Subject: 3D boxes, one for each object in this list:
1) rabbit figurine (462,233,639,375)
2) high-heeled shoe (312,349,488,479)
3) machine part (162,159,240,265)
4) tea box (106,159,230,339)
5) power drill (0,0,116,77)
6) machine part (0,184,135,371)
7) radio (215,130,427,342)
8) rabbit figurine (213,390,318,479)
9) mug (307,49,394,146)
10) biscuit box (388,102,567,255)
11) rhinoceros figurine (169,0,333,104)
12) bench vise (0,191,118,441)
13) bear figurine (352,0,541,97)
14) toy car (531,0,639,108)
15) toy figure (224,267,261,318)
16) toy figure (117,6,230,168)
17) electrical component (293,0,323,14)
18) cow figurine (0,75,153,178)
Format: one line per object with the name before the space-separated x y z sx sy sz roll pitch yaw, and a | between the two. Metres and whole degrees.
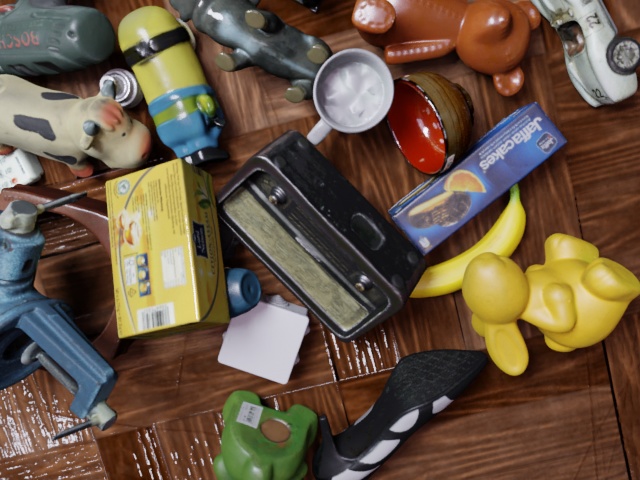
rabbit figurine | 0.232 0.063 0.608 0.173 0.122 0.162 11 122 -20
high-heeled shoe | 0.103 0.232 0.665 0.249 0.086 0.145 -19 120 -5
machine part | -0.154 -0.028 0.642 0.139 0.039 0.084 43 79 -5
tea box | -0.160 0.012 0.562 0.098 0.068 0.169 -12 75 16
power drill | -0.315 -0.280 0.583 0.232 0.086 0.207 15 89 24
machine part | -0.310 0.045 0.640 0.202 0.087 0.200 15 98 1
radio | -0.001 -0.002 0.597 0.229 0.073 0.131 44 139 -5
rabbit figurine | -0.074 0.298 0.648 0.121 0.159 0.170 13 114 -10
mug | 0.029 -0.147 0.589 0.081 0.107 0.109 35 101 -3
biscuit box | 0.177 -0.070 0.618 0.203 0.059 0.063 -39 95 6
rhinoceros figurine | -0.071 -0.228 0.583 0.190 0.112 0.073 25 127 -14
bench vise | -0.279 0.084 0.531 0.241 0.129 0.223 39 106 14
bear figurine | 0.139 -0.232 0.564 0.196 0.132 0.120 19 93 5
toy car | 0.280 -0.239 0.583 0.056 0.073 0.201 -31 96 5
toy figure | -0.139 0.067 0.624 0.155 0.064 0.057 -14 117 30
toy figure | -0.161 -0.169 0.601 0.082 0.089 0.180 -19 95 -1
electrical component | -0.027 -0.288 0.565 0.075 0.119 0.047 29 99 0
cow figurine | -0.277 -0.128 0.585 0.195 0.127 0.085 17 68 -2
